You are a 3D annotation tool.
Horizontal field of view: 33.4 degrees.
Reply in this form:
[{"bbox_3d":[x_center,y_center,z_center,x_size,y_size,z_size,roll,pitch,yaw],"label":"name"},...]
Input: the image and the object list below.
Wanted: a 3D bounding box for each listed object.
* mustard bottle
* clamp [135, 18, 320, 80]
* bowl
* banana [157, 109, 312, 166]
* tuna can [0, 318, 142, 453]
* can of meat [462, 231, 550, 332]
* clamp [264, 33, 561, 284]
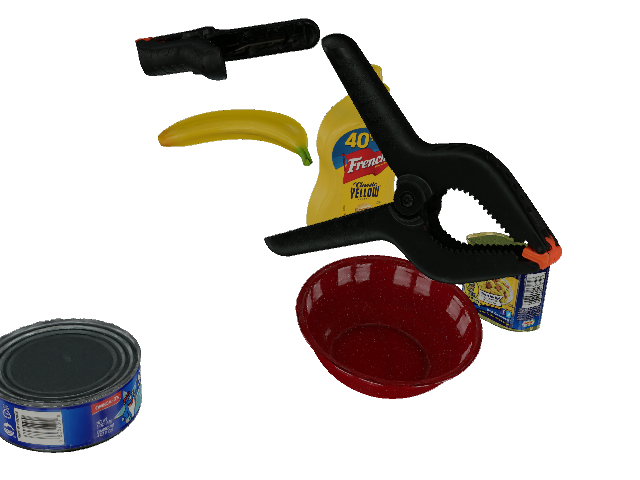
[{"bbox_3d":[0.042,-0.092,1.122,0.096,0.192,0.058,-4,31,-20],"label":"mustard bottle"},{"bbox_3d":[-0.086,-0.160,0.885,0.120,0.039,0.172,-18,21,-36],"label":"clamp"},{"bbox_3d":[0.056,0.084,0.927,0.162,0.055,0.162,5,40,-5],"label":"bowl"},{"bbox_3d":[-0.097,-0.133,1.298,0.198,0.037,0.069,7,41,15],"label":"banana"},{"bbox_3d":[-0.141,0.078,0.587,0.086,0.034,0.086,1,27,-1],"label":"tuna can"},{"bbox_3d":[0.205,0.046,1.187,0.057,0.084,0.102,-9,23,-36],"label":"can of meat"},{"bbox_3d":[0.063,-0.040,0.712,0.210,0.165,0.036,19,20,26],"label":"clamp"}]
